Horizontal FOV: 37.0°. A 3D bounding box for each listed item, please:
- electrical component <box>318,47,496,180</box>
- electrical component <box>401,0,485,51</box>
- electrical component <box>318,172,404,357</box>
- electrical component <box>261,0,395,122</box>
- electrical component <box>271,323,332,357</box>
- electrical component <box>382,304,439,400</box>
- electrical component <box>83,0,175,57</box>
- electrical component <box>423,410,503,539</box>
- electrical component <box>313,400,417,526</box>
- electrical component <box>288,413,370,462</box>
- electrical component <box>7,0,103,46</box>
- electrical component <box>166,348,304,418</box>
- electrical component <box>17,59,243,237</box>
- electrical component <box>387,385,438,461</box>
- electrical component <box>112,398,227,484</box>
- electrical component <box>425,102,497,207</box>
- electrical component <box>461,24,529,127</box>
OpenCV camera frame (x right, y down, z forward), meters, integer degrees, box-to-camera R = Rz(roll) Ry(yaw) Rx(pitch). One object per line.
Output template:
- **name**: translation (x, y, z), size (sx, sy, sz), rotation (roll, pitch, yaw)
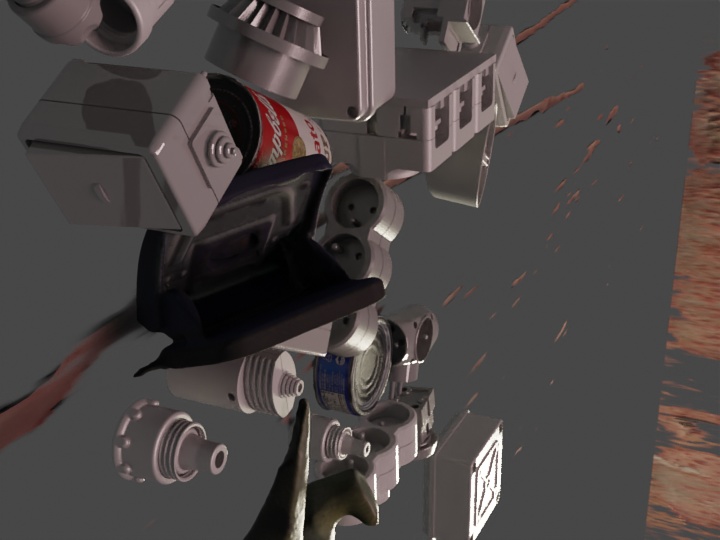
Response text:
- **electrical component**: translation (0.040, -0.123, 0.833), size (0.150, 0.089, 0.061), rotation (-42, 136, -55)
- **electrical component**: translation (0.070, -0.221, 0.899), size (0.042, 0.064, 0.081), rotation (34, 68, -66)
- **electrical component**: translation (0.000, 0.000, 0.834), size (0.074, 0.052, 0.138), rotation (31, 71, -64)
- **electrical component**: translation (-0.022, -0.156, 0.693), size (0.057, 0.078, 0.113), rotation (-46, 139, -57)
- **electrical component**: translation (-0.053, 0.015, 0.726), size (0.083, 0.047, 0.075), rotation (22, 79, -66)
- **electrical component**: translation (0.035, 0.075, 0.954), size (0.077, 0.044, 0.079), rotation (-18, 115, -64)
- **electrical component**: translation (-0.116, -0.134, 0.535), size (0.046, 0.040, 0.040), rotation (-64, 152, -47)
- **electrical component**: translation (0.114, 0.227, 1.177), size (0.109, 0.056, 0.108), rotation (-39, 133, -57)
- **electrical component**: translation (0.007, 0.176, 0.917), size (0.138, 0.052, 0.073), rotation (-42, 136, -55)
- **electrical component**: translation (-0.022, 0.130, 0.821), size (0.035, 0.061, 0.035), rotation (9, 90, -67)
- **electrical component**: translation (-0.144, -0.128, 0.480), size (0.061, 0.035, 0.035), rotation (44, 58, -60)
- **electrical component**: translation (-0.072, 0.064, 0.657), size (0.043, 0.081, 0.043), rotation (9, 90, -67)
- **electrical component**: translation (-0.105, -0.055, 0.516), size (0.061, 0.096, 0.061), rotation (71, 36, -49)
- **electrical component**: translation (0.048, 0.144, 1.007), size (0.066, 0.048, 0.055), rotation (-50, 138, -61)
- **electrical component**: translation (-0.107, 0.102, 0.615), size (0.048, 0.062, 0.048), rotation (9, 90, -67)
- **electrical component**: translation (0.101, -0.110, 1.011), size (0.099, 0.064, 0.099), rotation (9, 90, -67)
- **electrical component**: translation (0.121, -0.191, 1.032), size (0.096, 0.061, 0.061), rotation (66, 40, -52)
